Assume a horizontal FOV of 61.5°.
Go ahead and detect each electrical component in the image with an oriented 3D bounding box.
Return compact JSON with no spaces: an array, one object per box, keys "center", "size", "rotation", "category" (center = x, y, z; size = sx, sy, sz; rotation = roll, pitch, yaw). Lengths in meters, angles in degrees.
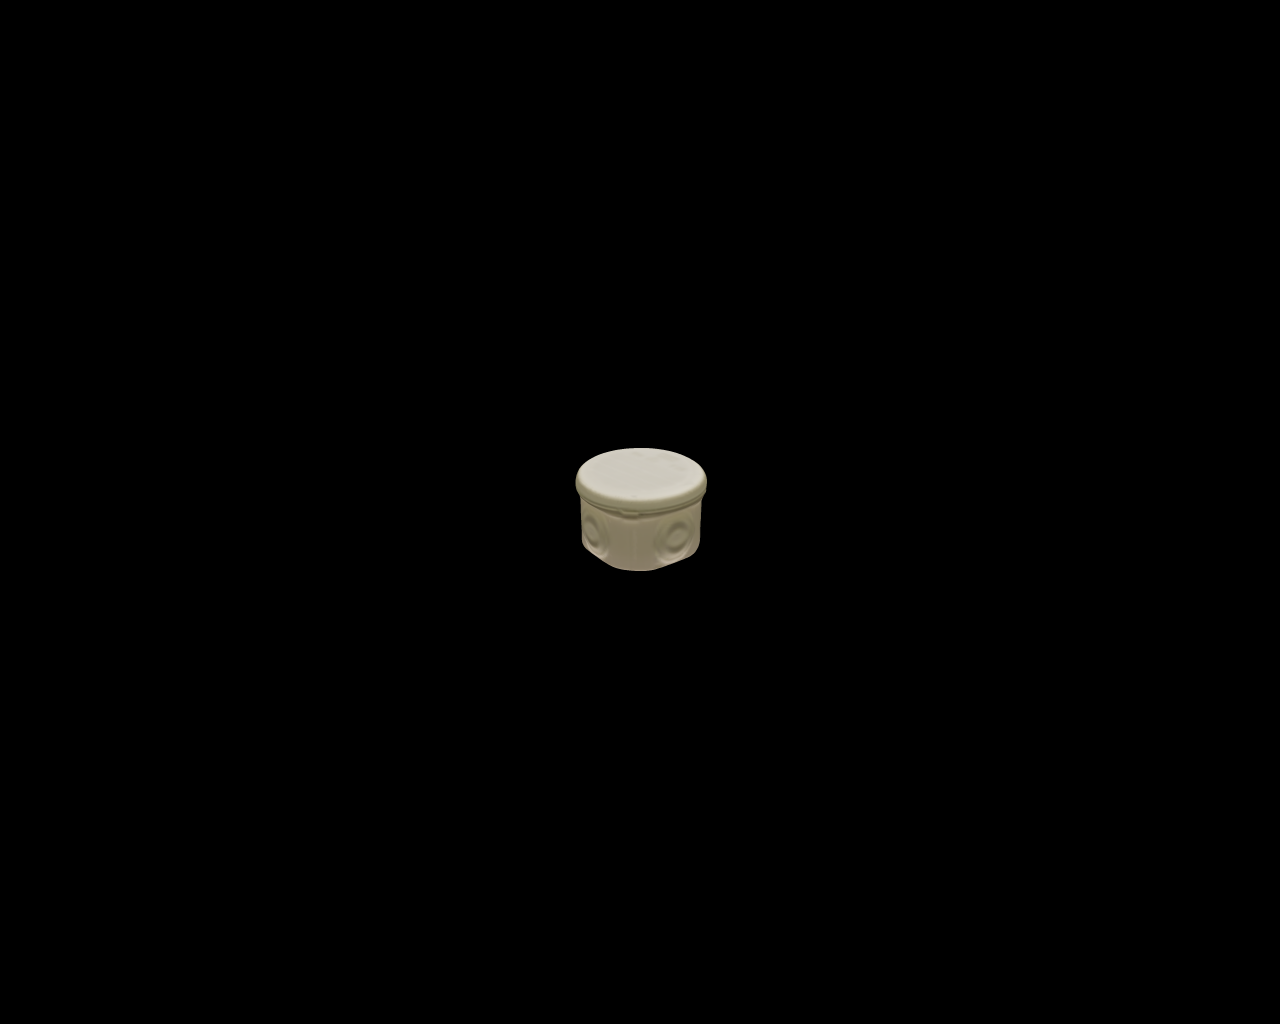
[{"center":[0.001,-0.003,0.650],"size":[0.080,0.050,0.080],"rotation":[0,27,0],"category":"electrical component"}]
